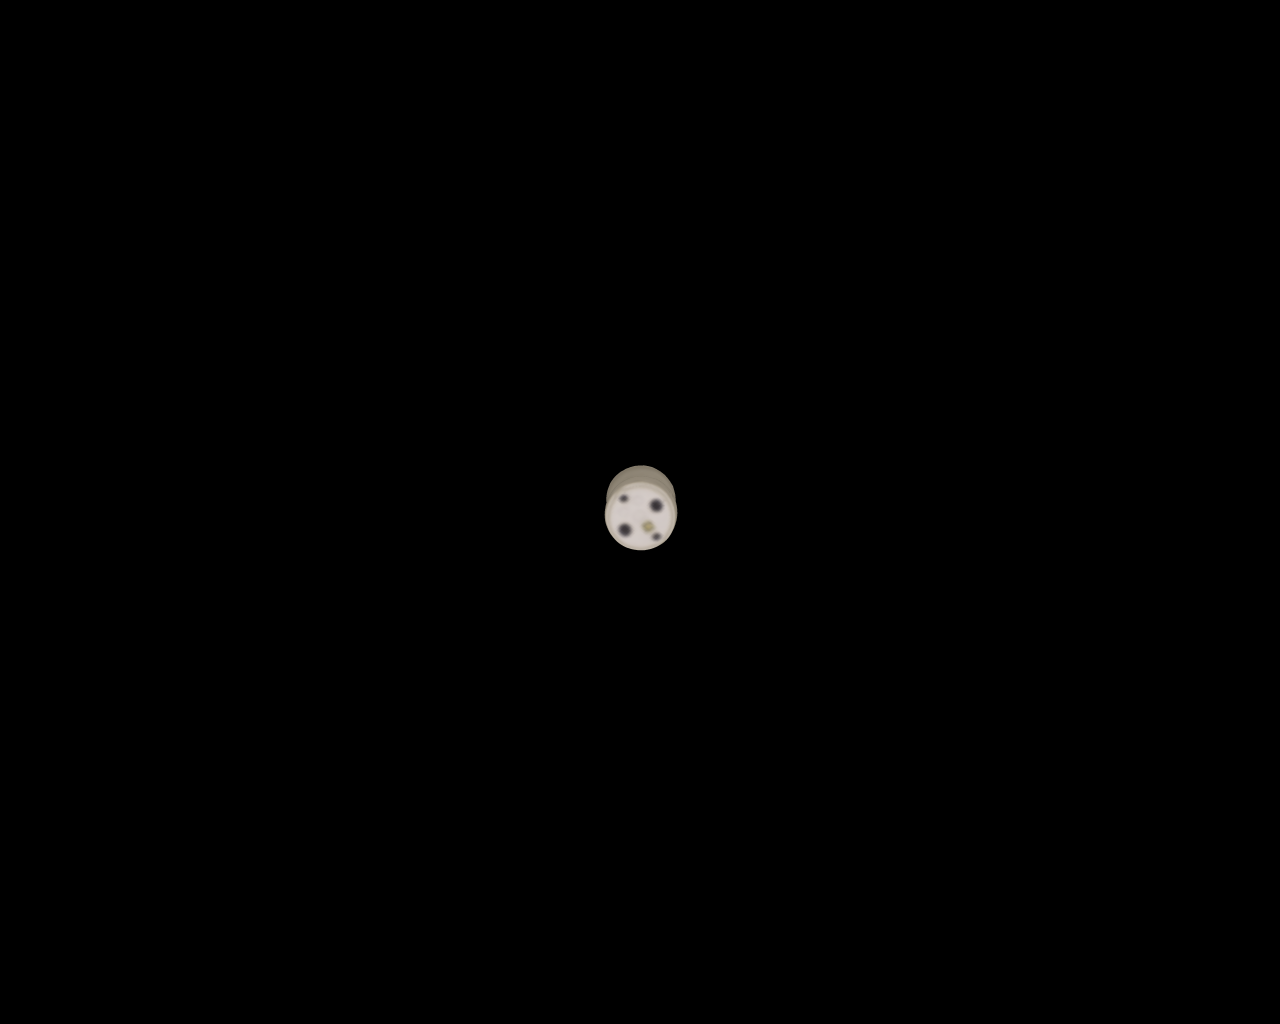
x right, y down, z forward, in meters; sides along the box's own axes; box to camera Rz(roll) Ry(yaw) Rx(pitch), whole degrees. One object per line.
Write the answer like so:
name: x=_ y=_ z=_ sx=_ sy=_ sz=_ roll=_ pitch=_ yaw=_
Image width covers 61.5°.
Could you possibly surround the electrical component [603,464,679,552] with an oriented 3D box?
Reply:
electrical component: x=0.001 y=-0.003 z=0.650 sx=0.045 sy=0.044 sz=0.055 roll=0 pitch=12 yaw=0
